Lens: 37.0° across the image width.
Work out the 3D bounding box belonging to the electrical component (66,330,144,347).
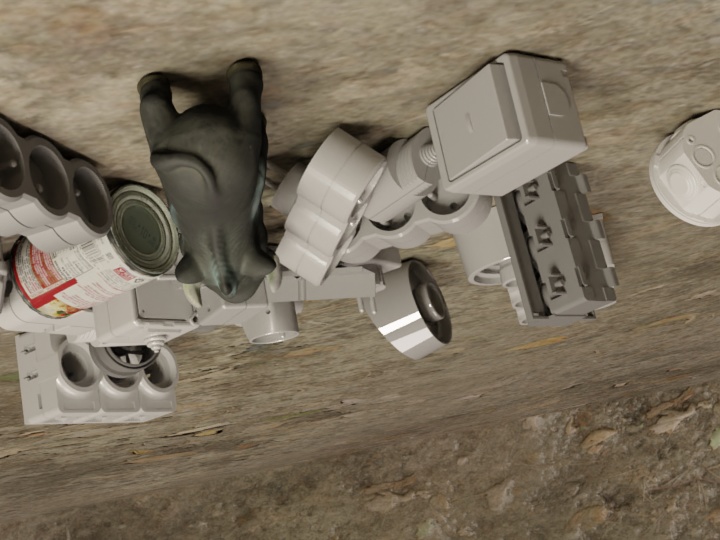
[{"bbox_3d":[-0.233,0.048,0.981,0.081,0.043,0.043,0,161,-36],"label":"electrical component"}]

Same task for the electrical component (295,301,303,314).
[{"bbox_3d":[-0.078,0.031,1.042,0.040,0.040,0.046,-15,171,14],"label":"electrical component"}]

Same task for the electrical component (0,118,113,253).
[{"bbox_3d":[-0.215,-0.045,0.637,0.074,0.052,0.138,-16,164,16],"label":"electrical component"}]

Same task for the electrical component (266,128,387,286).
[{"bbox_3d":[-0.037,-0.049,0.742,0.074,0.052,0.138,33,147,4],"label":"electrical component"}]

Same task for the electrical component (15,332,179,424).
[{"bbox_3d":[-0.258,0.103,1.074,0.062,0.089,0.150,-22,162,33],"label":"electrical component"}]

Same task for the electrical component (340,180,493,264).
[{"bbox_3d":[0.036,-0.042,0.832,0.138,0.052,0.074,-16,164,18],"label":"electrical component"}]

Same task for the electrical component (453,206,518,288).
[{"bbox_3d":[0.143,-0.018,0.982,0.108,0.060,0.108,-10,165,-3],"label":"electrical component"}]

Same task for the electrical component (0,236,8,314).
[{"bbox_3d":[-0.302,0.002,0.736,0.109,0.056,0.109,-5,164,-22],"label":"electrical component"}]

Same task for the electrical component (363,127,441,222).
[{"bbox_3d":[0.032,-0.068,0.751,0.043,0.043,0.081,-1,162,-33],"label":"electrical component"}]

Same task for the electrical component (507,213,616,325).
[{"bbox_3d":[0.207,0.006,1.118,0.105,0.060,0.186,-14,165,10],"label":"electrical component"}]

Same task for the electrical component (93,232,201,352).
[{"bbox_3d":[-0.167,0.018,0.818,0.061,0.096,0.062,-24,160,39],"label":"electrical component"}]

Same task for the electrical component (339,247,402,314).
[{"bbox_3d":[0.000,0.000,0.911,0.047,0.076,0.066,-20,163,31],"label":"electrical component"}]

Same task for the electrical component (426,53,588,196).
[{"bbox_3d":[0.084,-0.088,0.681,0.061,0.061,0.096,1,161,-38],"label":"electrical component"}]

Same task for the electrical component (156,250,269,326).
[{"bbox_3d":[-0.117,-0.004,0.797,0.076,0.083,0.047,-1,162,-32],"label":"electrical component"}]

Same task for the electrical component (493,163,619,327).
[{"bbox_3d":[0.156,-0.022,0.861,0.079,0.121,0.063,2,157,-40],"label":"electrical component"}]

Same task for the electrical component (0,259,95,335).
[{"bbox_3d":[-0.233,0.016,0.844,0.059,0.053,0.095,-21,162,31],"label":"electrical component"}]

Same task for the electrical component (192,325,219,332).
[{"bbox_3d":[-0.166,0.031,0.964,0.079,0.044,0.077,-7,166,1],"label":"electrical component"}]

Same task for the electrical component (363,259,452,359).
[{"bbox_3d":[0.047,0.039,1.059,0.064,0.099,0.099,-24,161,21],"label":"electrical component"}]

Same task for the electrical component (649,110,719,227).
[{"bbox_3d":[0.268,-0.078,0.822,0.080,0.080,0.051,-7,159,-17],"label":"electrical component"}]

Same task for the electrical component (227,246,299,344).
[{"bbox_3d":[-0.093,0.027,0.940,0.079,0.077,0.043,-21,163,38],"label":"electrical component"}]
